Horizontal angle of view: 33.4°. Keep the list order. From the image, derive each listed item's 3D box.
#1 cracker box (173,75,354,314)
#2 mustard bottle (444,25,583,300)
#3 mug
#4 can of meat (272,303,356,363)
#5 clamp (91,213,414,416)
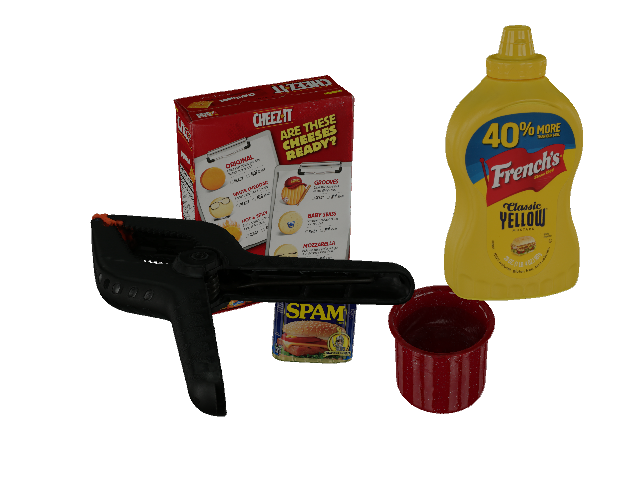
[{"bbox_3d":[-0.054,-0.045,1.059,0.164,0.214,0.072,-12,32,-20],"label":"cracker box"},{"bbox_3d":[0.137,-0.055,0.757,0.096,0.192,0.058,-4,18,-6],"label":"mustard bottle"},{"bbox_3d":[0.109,0.093,0.967,0.093,0.081,0.117,0,39,6],"label":"mug"},{"bbox_3d":[-0.008,0.098,1.271,0.102,0.084,0.057,3,14,-3],"label":"can of meat"},{"bbox_3d":[-0.060,0.023,0.641,0.164,0.036,0.210,-21,33,-35],"label":"clamp"}]
